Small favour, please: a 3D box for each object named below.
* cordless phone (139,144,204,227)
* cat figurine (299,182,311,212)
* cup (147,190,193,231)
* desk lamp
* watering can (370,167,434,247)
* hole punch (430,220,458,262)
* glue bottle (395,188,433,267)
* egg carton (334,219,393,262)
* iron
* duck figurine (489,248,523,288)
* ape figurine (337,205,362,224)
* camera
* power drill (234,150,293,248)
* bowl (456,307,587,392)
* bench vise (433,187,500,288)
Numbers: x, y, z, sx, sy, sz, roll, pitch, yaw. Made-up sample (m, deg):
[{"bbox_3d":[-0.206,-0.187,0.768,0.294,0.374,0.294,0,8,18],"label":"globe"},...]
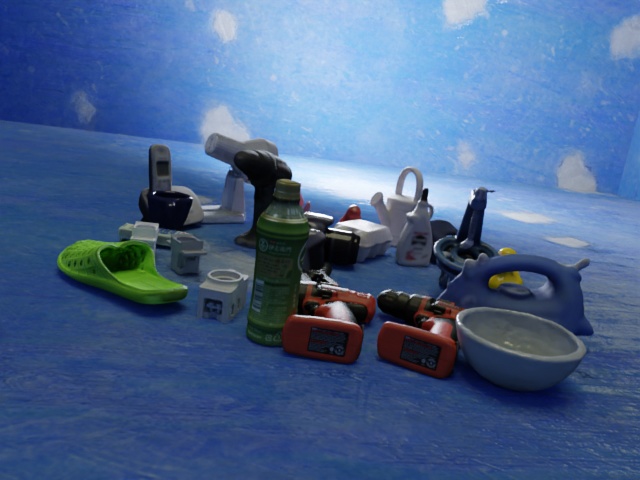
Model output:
[{"bbox_3d":[-0.328,-0.120,1.278,0.093,0.185,0.148,16,16,29],"label":"cordless phone"},{"bbox_3d":[-0.061,-0.082,1.412,0.067,0.118,0.127,-2,17,-34],"label":"cat figurine"},{"bbox_3d":[-0.311,-0.046,1.182,0.092,0.095,0.117,3,15,-18],"label":"cup"},{"bbox_3d":[-0.214,-0.154,1.417,0.204,0.213,0.117,-4,18,-38],"label":"desk lamp"},{"bbox_3d":[0.206,-0.083,1.408,0.100,0.194,0.173,20,19,40],"label":"watering can"},{"bbox_3d":[0.293,0.007,1.312,0.109,0.091,0.100,-6,20,-44],"label":"hole punch"},{"bbox_3d":[0.213,-0.029,1.241,0.078,0.173,0.037,2,15,-20],"label":"glue bottle"},{"bbox_3d":[0.092,-0.001,1.277,0.107,0.069,0.151,16,16,30],"label":"egg carton"},{"bbox_3d":[0.306,0.082,0.925,0.258,0.141,0.118,7,14,-2],"label":"iron"},{"bbox_3d":[0.381,0.058,1.174,0.077,0.086,0.105,18,17,33],"label":"duck figurine"},{"bbox_3d":[0.075,-0.038,1.368,0.078,0.092,0.076,7,14,-4],"label":"ape figurine"},{"bbox_3d":[0.011,0.004,1.150,0.136,0.101,0.143,9,14,5],"label":"camera"},{"bbox_3d":[-0.128,-0.093,1.233,0.075,0.208,0.230,12,15,16],"label":"power drill"},{"bbox_3d":[0.257,0.153,0.760,0.167,0.075,0.167,8,14,-2],"label":"bowl"},{"bbox_3d":[0.263,0.000,1.062,0.121,0.220,0.207,6,15,-9],"label":"bench vise"}]
